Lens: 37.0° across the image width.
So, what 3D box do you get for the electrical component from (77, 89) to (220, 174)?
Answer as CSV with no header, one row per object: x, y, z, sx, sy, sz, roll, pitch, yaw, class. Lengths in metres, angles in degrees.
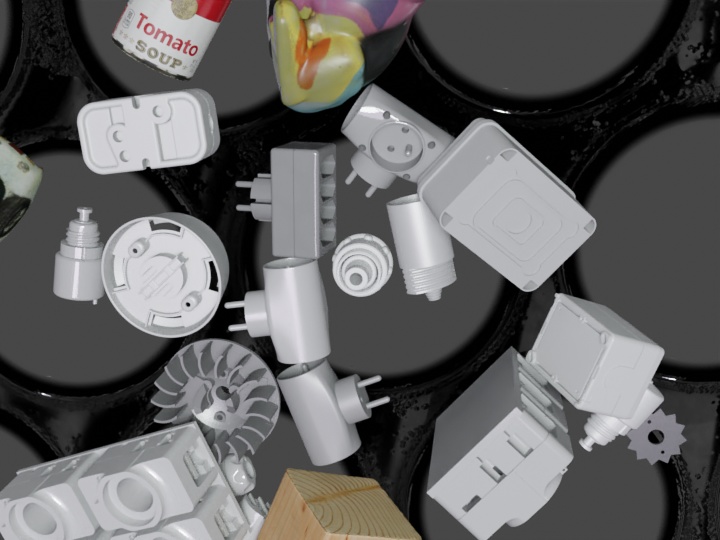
-0.159,-0.107,0.821,0.095,0.059,0.053,-6,102,7,electrical component

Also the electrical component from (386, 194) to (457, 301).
0.050,-0.016,0.829,0.043,0.043,0.081,-11,102,8,electrical component

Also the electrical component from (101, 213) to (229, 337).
-0.151,0.002,0.843,0.099,0.064,0.099,1,103,5,electrical component

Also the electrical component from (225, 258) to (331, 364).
-0.067,0.033,0.852,0.079,0.043,0.077,-7,102,7,electrical component

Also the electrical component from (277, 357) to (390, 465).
-0.016,0.107,0.863,0.079,0.044,0.077,-20,100,10,electrical component

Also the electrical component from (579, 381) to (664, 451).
0.202,0.110,0.844,0.040,0.040,0.078,39,104,-4,electrical component

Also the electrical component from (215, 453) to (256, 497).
-0.119,0.176,0.895,0.061,0.035,0.035,-21,100,12,electrical component

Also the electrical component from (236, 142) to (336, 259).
-0.061,-0.055,0.831,0.076,0.047,0.083,4,104,16,electrical component

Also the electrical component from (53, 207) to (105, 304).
-0.223,-0.011,0.859,0.040,0.040,0.078,9,103,4,electrical component

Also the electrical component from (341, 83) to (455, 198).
0.019,-0.088,0.814,0.077,0.044,0.079,32,120,-12,electrical component

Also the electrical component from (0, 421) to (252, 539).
-0.198,0.202,0.869,0.186,0.060,0.105,-18,106,24,electrical component

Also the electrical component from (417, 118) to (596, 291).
0.106,-0.048,0.787,0.113,0.057,0.078,35,106,-32,electrical component

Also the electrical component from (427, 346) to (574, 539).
0.106,0.128,0.801,0.062,0.150,0.089,43,103,-3,electrical component

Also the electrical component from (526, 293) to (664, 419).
0.177,0.063,0.816,0.061,0.096,0.061,15,106,-26,electrical component

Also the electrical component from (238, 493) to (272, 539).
-0.095,0.216,0.899,0.040,0.040,0.046,36,98,-3,electrical component

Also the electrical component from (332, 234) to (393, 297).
0.000,0.000,0.828,0.048,0.062,0.048,1,103,5,electrical component
